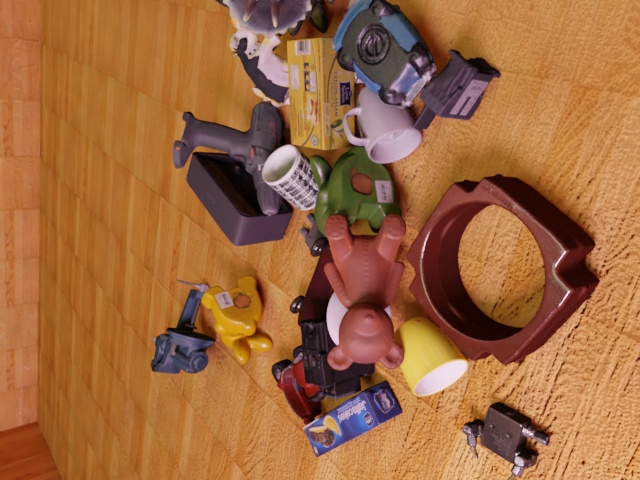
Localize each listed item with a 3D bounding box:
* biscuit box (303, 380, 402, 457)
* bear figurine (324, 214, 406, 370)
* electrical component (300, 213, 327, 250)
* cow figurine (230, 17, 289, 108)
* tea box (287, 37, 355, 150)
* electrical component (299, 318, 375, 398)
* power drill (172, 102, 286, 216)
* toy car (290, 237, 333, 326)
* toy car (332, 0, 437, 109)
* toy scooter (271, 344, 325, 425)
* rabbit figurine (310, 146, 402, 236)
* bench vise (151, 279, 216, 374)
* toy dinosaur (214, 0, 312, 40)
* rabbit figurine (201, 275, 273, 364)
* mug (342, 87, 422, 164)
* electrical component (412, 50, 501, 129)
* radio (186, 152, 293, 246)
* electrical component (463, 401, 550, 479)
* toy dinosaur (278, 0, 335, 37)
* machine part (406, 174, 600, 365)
[{"bbox_3d":[0.052,0.312,0.930,0.202,0.063,0.059,-47,61,42],"label":"biscuit box"},{"bbox_3d":[0.062,0.076,0.755,0.131,0.120,0.196,86,-174,-57],"label":"bear figurine"},{"bbox_3d":[-0.002,-0.003,0.983,0.094,0.021,0.063,51,130,31],"label":"electrical component"},{"bbox_3d":[-0.104,-0.311,0.930,0.167,0.068,0.098,42,94,-1],"label":"cow figurine"},{"bbox_3d":[0.002,-0.235,0.865,0.098,0.068,0.169,24,122,50],"label":"tea box"},{"bbox_3d":[0.031,0.192,0.900,0.058,0.115,0.134,-10,88,54],"label":"electrical component"},{"bbox_3d":[-0.163,-0.160,0.999,0.086,0.207,0.232,91,-175,-66],"label":"power drill"},{"bbox_3d":[0.007,0.087,0.959,0.089,0.053,0.202,34,125,23],"label":"toy car"},{"bbox_3d":[0.105,-0.264,0.760,0.162,0.103,0.109,48,126,16],"label":"toy car"},{"bbox_3d":[-0.022,0.271,1.004,0.184,0.075,0.135,-44,62,47],"label":"toy scooter"},{"bbox_3d":[0.030,-0.068,0.870,0.170,0.121,0.159,-42,60,61],"label":"rabbit figurine"},{"bbox_3d":[-0.334,0.222,1.338,0.224,0.129,0.240,6,79,59],"label":"bench vise"},{"bbox_3d":[-0.134,-0.435,0.858,0.405,0.131,0.192,36,120,49],"label":"toy dinosaur"},{"bbox_3d":[-0.170,0.182,1.159,0.162,0.122,0.173,50,145,21],"label":"rabbit figurine"},{"bbox_3d":[0.084,-0.177,0.802,0.080,0.110,0.107,104,153,-60],"label":"mug"},{"bbox_3d":[0.172,-0.187,0.714,0.048,0.075,0.119,55,128,30],"label":"electrical component"},{"bbox_3d":[-0.162,-0.088,1.074,0.230,0.131,0.073,50,129,34],"label":"radio"},{"bbox_3d":[0.243,0.265,0.713,0.102,0.045,0.078,30,119,44],"label":"electrical component"},{"bbox_3d":[-0.070,-0.466,0.942,0.472,0.105,0.198,37,125,46],"label":"toy dinosaur"},{"bbox_3d":[0.221,0.035,0.678,0.202,0.087,0.200,52,130,34],"label":"machine part"}]
